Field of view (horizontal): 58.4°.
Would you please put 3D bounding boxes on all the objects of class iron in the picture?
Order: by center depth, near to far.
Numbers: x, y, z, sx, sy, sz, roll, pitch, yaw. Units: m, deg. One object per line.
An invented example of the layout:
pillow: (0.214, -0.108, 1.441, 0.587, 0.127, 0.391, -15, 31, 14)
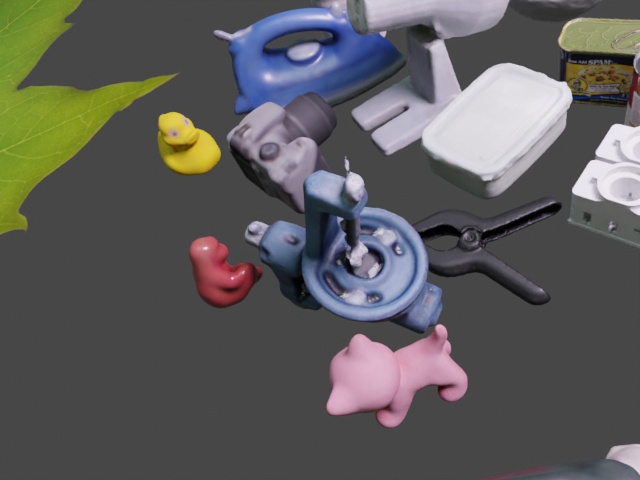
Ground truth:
iron: (-0.016, -0.270, 0.809, 0.258, 0.142, 0.118, -15, 52, 10)

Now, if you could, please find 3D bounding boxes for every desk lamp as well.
desk lamp: (0.123, -0.242, 0.692, 0.203, 0.214, 0.117, -32, 51, -4)

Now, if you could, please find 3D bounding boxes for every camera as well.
camera: (-0.036, -0.130, 0.742, 0.137, 0.101, 0.142, -44, 53, -13)

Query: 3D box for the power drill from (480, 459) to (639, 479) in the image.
power drill: (0.096, 0.212, 0.375, 0.229, 0.209, 0.075, -20, 51, 6)

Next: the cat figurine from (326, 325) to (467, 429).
cat figurine: (0.063, 0.116, 0.516, 0.128, 0.118, 0.067, -27, 51, 0)

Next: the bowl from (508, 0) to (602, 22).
bowl: (0.327, -0.353, 0.787, 0.167, 0.075, 0.167, -10, 53, 13)

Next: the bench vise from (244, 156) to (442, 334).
bench vise: (0.003, 0.012, 0.547, 0.207, 0.220, 0.121, -2, 55, 19)

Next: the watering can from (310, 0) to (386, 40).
watering can: (0.036, -0.371, 0.830, 0.172, 0.194, 0.101, 15, 62, 29)

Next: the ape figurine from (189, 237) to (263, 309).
ape figurine: (-0.118, 0.031, 0.661, 0.076, 0.092, 0.077, -44, 53, -13)

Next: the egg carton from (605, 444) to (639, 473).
egg carton: (0.233, 0.228, 0.403, 0.107, 0.070, 0.150, 24, 67, 32)

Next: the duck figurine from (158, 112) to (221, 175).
duck figurine: (-0.202, -0.148, 0.825, 0.104, 0.086, 0.077, 24, 66, 32)
